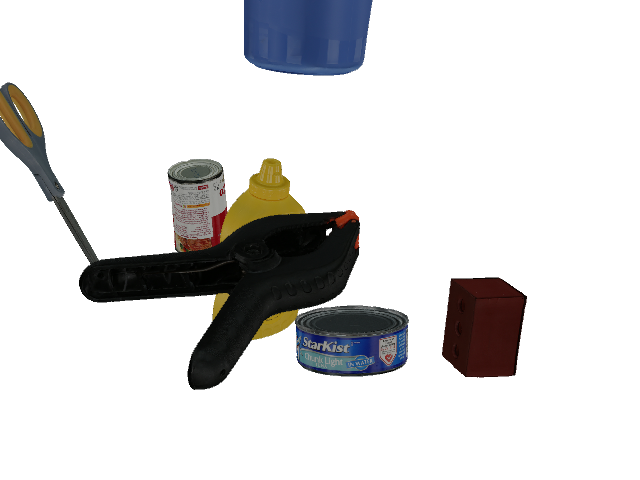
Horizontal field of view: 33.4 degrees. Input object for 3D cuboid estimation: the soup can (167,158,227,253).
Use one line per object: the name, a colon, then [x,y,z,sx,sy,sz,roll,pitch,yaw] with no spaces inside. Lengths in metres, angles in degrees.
soup can: [-0.146,-0.039,1.280,0.068,0.102,0.068,-2,27,1]

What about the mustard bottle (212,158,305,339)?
mustard bottle: [-0.059,0.006,1.095,0.096,0.192,0.058,-14,34,-35]

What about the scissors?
scissors: [-0.238,-0.059,0.939,0.016,0.201,0.096,-27,24,9]

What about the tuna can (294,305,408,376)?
tuna can: [0.024,0.075,0.805,0.086,0.034,0.086,-1,10,0]

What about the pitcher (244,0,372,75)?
pitcher: [0.000,-0.267,0.909,0.145,0.243,0.149,6,17,7]

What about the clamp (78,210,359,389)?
clamp: [-0.038,0.027,0.609,0.171,0.039,0.120,-19,44,-26]

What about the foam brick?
foam brick: [0.145,0.077,0.956,0.051,0.078,0.053,-2,18,-20]
